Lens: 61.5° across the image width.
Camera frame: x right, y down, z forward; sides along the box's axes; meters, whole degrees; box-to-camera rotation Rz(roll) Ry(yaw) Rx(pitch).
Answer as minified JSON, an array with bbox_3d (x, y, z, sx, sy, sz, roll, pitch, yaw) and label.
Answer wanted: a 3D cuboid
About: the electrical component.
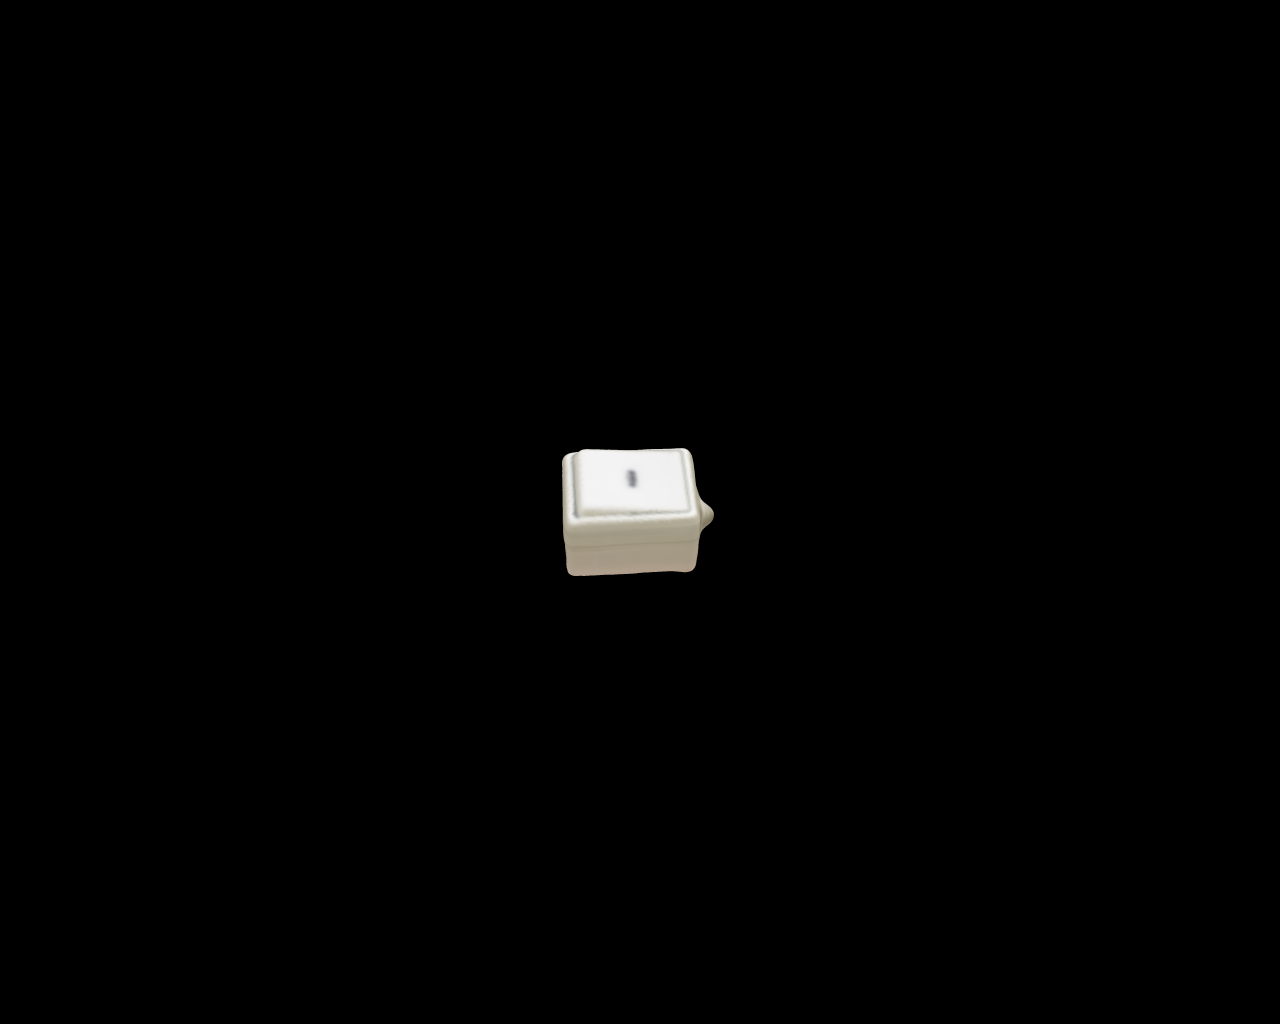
[{"bbox_3d":[0.001,-0.003,0.650,0.096,0.062,0.061,-2,-40,-2],"label":"electrical component"}]
